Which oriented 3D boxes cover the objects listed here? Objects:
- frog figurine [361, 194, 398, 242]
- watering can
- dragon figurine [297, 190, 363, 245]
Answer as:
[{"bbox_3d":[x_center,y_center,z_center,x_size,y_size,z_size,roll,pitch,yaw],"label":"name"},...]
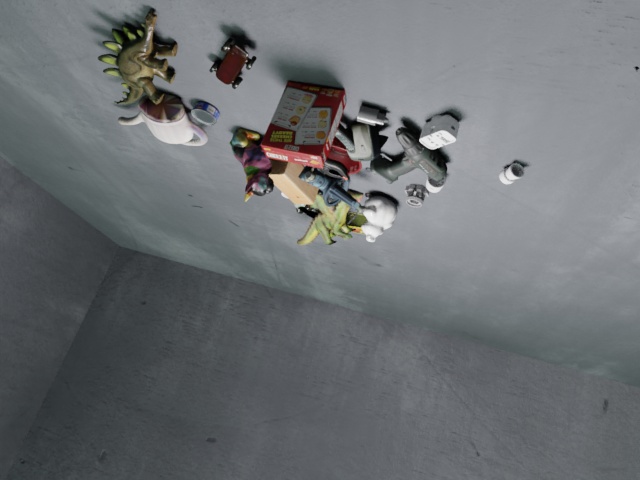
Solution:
[{"bbox_3d":[0.203,-0.075,1.829,0.122,0.162,0.135,-1,152,39],"label":"frog figurine"},{"bbox_3d":[-0.544,-0.400,1.716,0.348,0.106,0.220,16,159,6],"label":"watering can"},{"bbox_3d":[0.006,-0.100,1.986,0.407,0.124,0.240,-13,112,39],"label":"dragon figurine"}]
